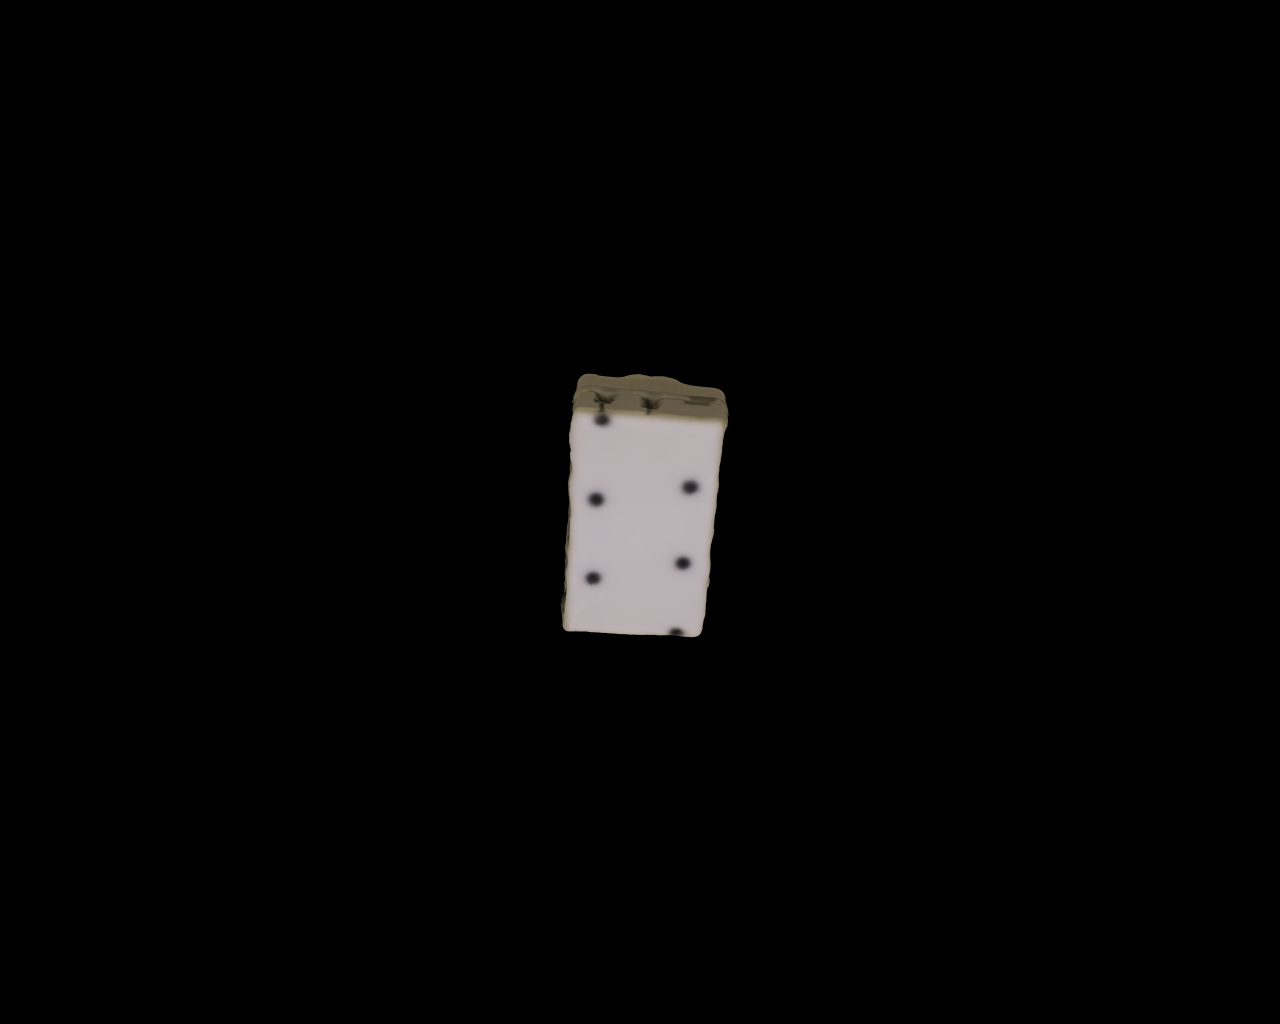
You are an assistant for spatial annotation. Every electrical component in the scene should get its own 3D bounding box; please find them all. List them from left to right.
[{"bbox_3d":[0.001,-0.003,0.650,0.089,0.150,0.062,4,28,-2],"label":"electrical component"}]
